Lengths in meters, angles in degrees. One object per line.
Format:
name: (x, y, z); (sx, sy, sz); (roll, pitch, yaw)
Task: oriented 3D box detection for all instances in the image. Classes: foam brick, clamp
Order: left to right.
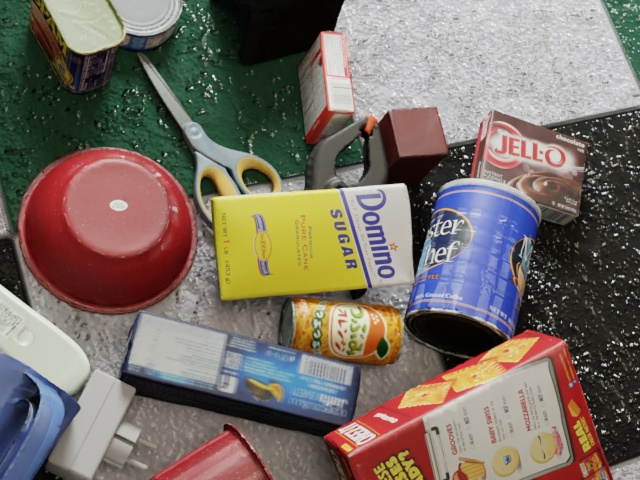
clamp: (0.023, -0.032, 1.003); (0.120, 0.039, 0.171); (34, 84, -13)
foam brick: (0.082, -0.090, 1.039); (0.053, 0.078, 0.051); (-5, 73, -20)

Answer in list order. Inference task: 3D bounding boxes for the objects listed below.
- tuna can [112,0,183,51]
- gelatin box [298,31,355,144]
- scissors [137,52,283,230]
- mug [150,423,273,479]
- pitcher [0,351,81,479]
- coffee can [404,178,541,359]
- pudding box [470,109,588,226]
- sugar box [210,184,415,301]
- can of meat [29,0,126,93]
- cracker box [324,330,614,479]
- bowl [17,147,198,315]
tuna can: (-0.177, -0.227, 1.030); (0.086, 0.034, 0.086); (6, 68, -16)
gelatin box: (0.006, -0.147, 1.038); (0.030, 0.073, 0.089); (2, 69, -19)
scissors: (-0.100, -0.098, 1.016); (0.096, 0.016, 0.202); (-14, 75, -23)
mug: (-0.082, 0.219, 0.869); (0.081, 0.093, 0.117); (-29, 115, -20)
pitcher: (-0.285, 0.191, 0.772); (0.145, 0.149, 0.242); (26, 69, 6)
coffee can: (0.143, 0.028, 0.999); (0.102, 0.103, 0.140); (22, 65, -9)
pudding box: (0.213, -0.073, 1.096); (0.113, 0.039, 0.090); (19, 65, -11)
sugar box: (-0.006, 0.001, 0.956); (0.176, 0.048, 0.093); (-5, 93, -7)
can of meat: (-0.224, -0.196, 0.975); (0.057, 0.084, 0.102); (-25, 79, -25)
cracker box: (0.131, 0.196, 0.907); (0.213, 0.072, 0.164); (-25, 102, -15)
bowl: (-0.181, -0.019, 0.938); (0.162, 0.055, 0.162); (6, 68, -16)
